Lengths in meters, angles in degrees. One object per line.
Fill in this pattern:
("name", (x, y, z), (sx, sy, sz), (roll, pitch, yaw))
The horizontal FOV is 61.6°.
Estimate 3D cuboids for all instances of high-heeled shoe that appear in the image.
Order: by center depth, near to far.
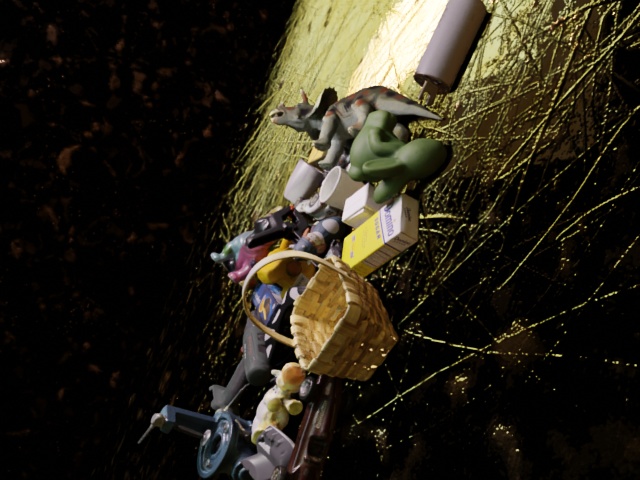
("high-heeled shoe", (-0.046, 0.178, 1.084), (0.249, 0.086, 0.145), (-29, 46, 60))

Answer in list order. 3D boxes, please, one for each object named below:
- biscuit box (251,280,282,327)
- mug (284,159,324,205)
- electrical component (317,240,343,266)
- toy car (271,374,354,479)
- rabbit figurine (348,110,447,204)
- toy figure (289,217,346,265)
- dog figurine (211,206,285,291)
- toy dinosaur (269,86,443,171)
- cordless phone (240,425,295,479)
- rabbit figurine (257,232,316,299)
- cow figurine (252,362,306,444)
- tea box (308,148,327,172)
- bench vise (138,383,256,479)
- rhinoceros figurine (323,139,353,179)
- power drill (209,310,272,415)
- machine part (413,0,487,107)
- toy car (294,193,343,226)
("biscuit box", (-0.113, 0.154, 1.289), (0.062, 0.059, 0.203), (-63, 20, 4))
("mug", (-0.044, -0.143, 1.381), (0.107, 0.081, 0.109), (-54, 0, 6))
("electrical component", (0.037, 0.058, 1.057), (0.074, 0.048, 0.119), (-59, 22, 16))
("toy car", (-0.007, 0.304, 0.825), (0.053, 0.089, 0.202), (-18, 48, 63))
("rabbit figurine", (0.134, -0.148, 0.945), (0.170, 0.121, 0.159), (15, 52, 48))
("toy figure", (-0.004, -0.003, 1.119), (0.154, 0.064, 0.057), (-35, -46, -48))
("dog figurine", (-0.150, 0.018, 1.364), (0.219, 0.108, 0.191), (-41, -21, -3))
("toy dinosaur", (0.087, -0.267, 1.146), (0.405, 0.131, 0.192), (-6, 62, 33))
("cordless phone", (-0.042, 0.334, 0.917), (0.184, 0.088, 0.147), (-58, 18, -15))
("rabbit figurine", (-0.086, 0.053, 1.257), (0.162, 0.122, 0.173), (-65, 20, -14))
("cow figurine", (-0.076, 0.304, 1.021), (0.167, 0.068, 0.098), (-66, 13, 0))
("tea box", (0.040, -0.267, 1.396), (0.098, 0.068, 0.169), (-12, 56, 64))
("bench vise", (-0.214, 0.367, 1.035), (0.129, 0.240, 0.224), (-55, 26, 10))
("rhinoceros figurine", (0.070, -0.221, 1.278), (0.190, 0.073, 0.112), (-60, 32, 8))
("power drill", (-0.180, 0.299, 1.277), (0.207, 0.086, 0.232), (-53, 25, 9))
("machine part", (0.243, -0.367, 1.007), (0.243, 0.079, 0.079), (-65, 21, 0))
("toy car", (-0.010, -0.067, 1.275), (0.056, 0.073, 0.202), (-64, 20, -10))
